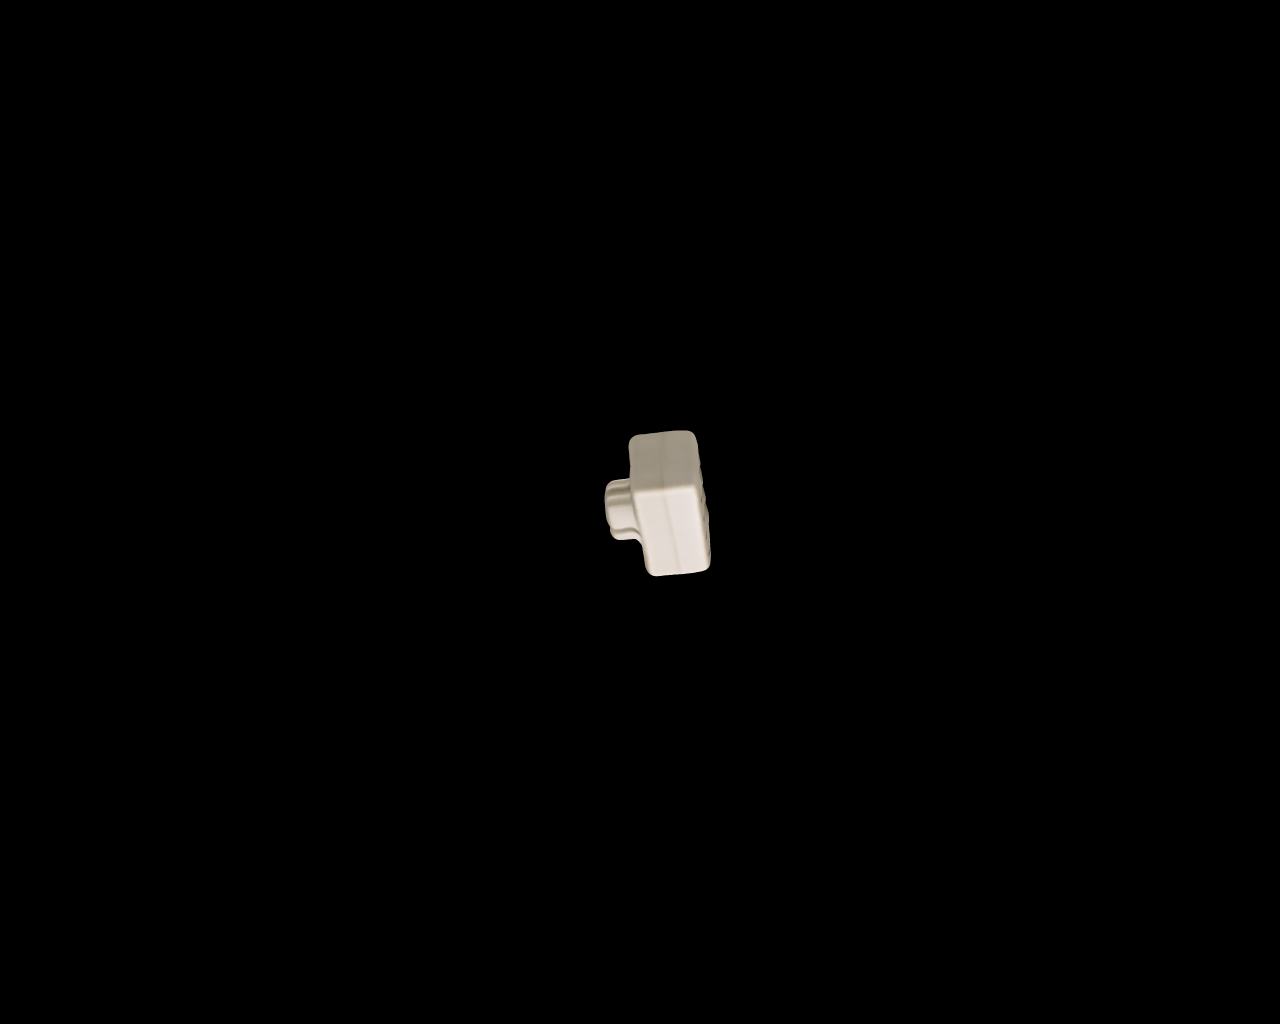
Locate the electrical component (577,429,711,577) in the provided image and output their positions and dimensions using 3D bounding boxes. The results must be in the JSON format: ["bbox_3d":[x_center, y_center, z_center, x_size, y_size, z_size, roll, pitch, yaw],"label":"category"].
[{"bbox_3d":[0.001,-0.003,0.650,0.076,0.047,0.083,-5,-40,6],"label":"electrical component"}]
